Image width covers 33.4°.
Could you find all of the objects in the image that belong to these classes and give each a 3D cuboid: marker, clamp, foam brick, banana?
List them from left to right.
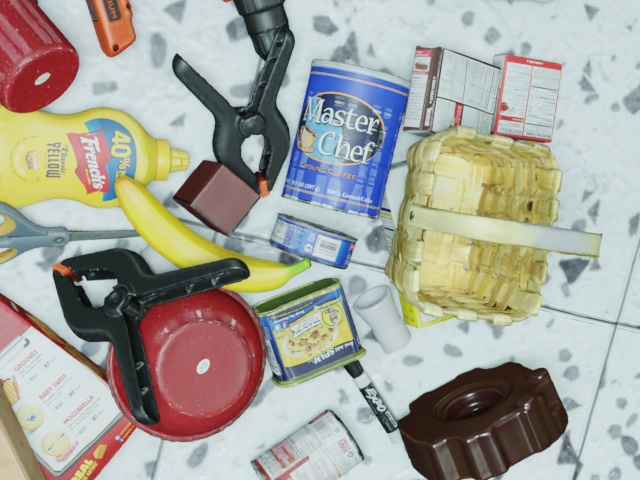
[{"bbox_3d":[-0.177,0.070,0.974,0.036,0.210,0.164,48,63,-50],"label":"clamp"},{"bbox_3d":[-0.109,0.005,1.009,0.197,0.037,0.070,23,111,-7],"label":"banana"},{"bbox_3d":[-0.102,-0.042,1.046,0.053,0.078,0.051,40,83,-21],"label":"foam brick"},{"bbox_3d":[-0.063,-0.126,1.044,0.120,0.039,0.171,-21,125,-3],"label":"clamp"},{"bbox_3d":[0.057,0.171,1.162,0.020,0.020,0.121,-36,108,-11],"label":"marker"}]

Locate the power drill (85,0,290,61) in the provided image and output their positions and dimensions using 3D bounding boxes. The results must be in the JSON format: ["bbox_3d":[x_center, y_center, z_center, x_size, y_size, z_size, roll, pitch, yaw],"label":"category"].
[{"bbox_3d":[-0.127,-0.238,1.021,0.187,0.057,0.184,-22,105,-17],"label":"power drill"}]

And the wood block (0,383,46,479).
[{"bbox_3d":[-0.286,0.239,0.942,0.090,0.090,0.206,-23,106,-10],"label":"wood block"}]

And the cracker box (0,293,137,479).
[{"bbox_3d":[-0.298,0.159,1.014,0.213,0.072,0.164,41,83,-18],"label":"cracker box"}]

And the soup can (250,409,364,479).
[{"bbox_3d":[-0.013,0.233,1.122,0.102,0.069,0.068,-33,107,-12],"label":"soup can"}]

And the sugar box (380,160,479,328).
[{"bbox_3d":[0.119,-0.002,1.145,0.093,0.048,0.176,-16,99,-16],"label":"sugar box"}]

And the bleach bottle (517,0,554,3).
[{"bbox_3d":[0.179,-0.303,1.111,0.250,0.068,0.102,0,98,-21],"label":"bleach bottle"}]

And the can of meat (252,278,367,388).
[{"bbox_3d":[-0.013,0.094,1.108,0.102,0.057,0.084,-21,102,-15],"label":"can of meat"}]

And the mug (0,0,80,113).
[{"bbox_3d":[-0.264,-0.167,0.958,0.093,0.117,0.081,-47,73,15],"label":"mug"}]

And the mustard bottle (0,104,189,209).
[{"bbox_3d":[-0.219,-0.078,1.011,0.191,0.058,0.096,0,102,-19],"label":"mustard bottle"}]

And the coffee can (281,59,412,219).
[{"bbox_3d":[0.026,-0.100,1.067,0.102,0.103,0.140,12,94,-20],"label":"coffee can"}]

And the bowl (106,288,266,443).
[{"bbox_3d":[-0.117,0.118,1.011,0.161,0.055,0.162,-1,94,-23],"label":"bowl"}]

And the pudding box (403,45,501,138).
[{"bbox_3d":[0.139,-0.147,1.108,0.113,0.039,0.090,7,91,-49],"label":"pudding box"}]

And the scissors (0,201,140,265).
[{"bbox_3d":[-0.256,-0.014,1.005,0.201,0.016,0.096,-12,145,-15],"label":"scissors"}]

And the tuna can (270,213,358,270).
[{"bbox_3d":[-0.007,0.001,1.080,0.086,0.086,0.034,17,94,-20],"label":"tuna can"}]

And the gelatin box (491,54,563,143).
[{"bbox_3d":[0.221,-0.153,1.164,0.073,0.030,0.089,5,96,-21],"label":"gelatin box"}]
